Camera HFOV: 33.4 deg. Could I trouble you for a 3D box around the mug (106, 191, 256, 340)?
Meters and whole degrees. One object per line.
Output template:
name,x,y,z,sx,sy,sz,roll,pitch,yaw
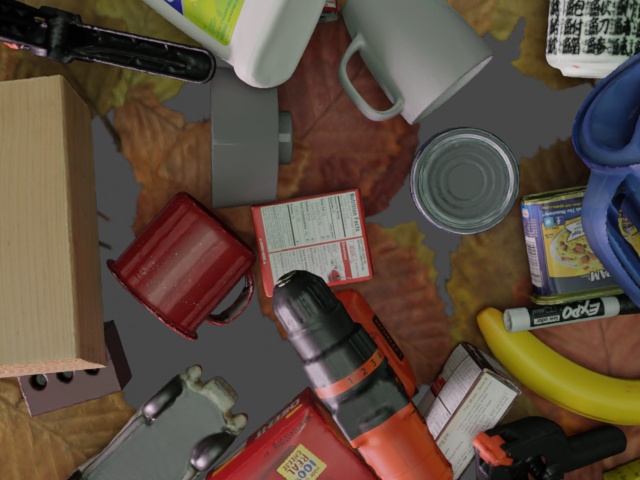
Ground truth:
mug,-0.096,0.023,0.831,0.081,0.093,0.117,-48,125,0

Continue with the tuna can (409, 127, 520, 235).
tuna can,0.114,-0.047,0.841,0.086,0.033,0.086,0,95,3

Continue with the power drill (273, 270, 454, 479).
power drill,0.025,0.091,0.782,0.057,0.187,0.184,-31,97,5

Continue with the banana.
banana,0.217,0.109,0.861,0.197,0.037,0.069,13,74,-3

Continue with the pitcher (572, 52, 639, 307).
pitcher,0.288,-0.013,0.765,0.149,0.145,0.242,-28,120,24

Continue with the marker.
marker,0.205,0.057,0.849,0.121,0.020,0.020,-7,96,-12

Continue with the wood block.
wood block,-0.218,-0.006,0.794,0.091,0.090,0.206,-6,79,2

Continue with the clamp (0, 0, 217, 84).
clamp,-0.194,-0.147,0.755,0.164,0.210,0.036,9,97,-42

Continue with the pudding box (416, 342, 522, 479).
pudding box,0.103,0.142,0.834,0.039,0.090,0.113,31,96,-8

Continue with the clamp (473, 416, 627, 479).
clamp,0.176,0.172,0.825,0.039,0.171,0.120,34,83,40

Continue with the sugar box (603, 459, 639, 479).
sugar box,0.331,0.202,0.864,0.176,0.048,0.093,-22,96,-1

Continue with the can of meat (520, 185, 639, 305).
can of meat,0.211,0.000,0.836,0.102,0.057,0.084,-9,95,1

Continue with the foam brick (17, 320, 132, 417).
foam brick,-0.197,0.101,0.852,0.078,0.051,0.053,-17,96,2

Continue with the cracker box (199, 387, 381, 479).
cracker box,0.000,0.253,0.857,0.164,0.072,0.213,-41,95,4

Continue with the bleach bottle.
bleach bottle,-0.114,-0.213,0.780,0.251,0.068,0.103,33,111,21

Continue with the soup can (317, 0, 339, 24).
soup can,-0.021,-0.217,0.807,0.068,0.068,0.102,-2,96,0

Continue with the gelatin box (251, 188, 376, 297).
gelatin box,-0.005,0.001,0.851,0.089,0.030,0.073,-10,95,1
